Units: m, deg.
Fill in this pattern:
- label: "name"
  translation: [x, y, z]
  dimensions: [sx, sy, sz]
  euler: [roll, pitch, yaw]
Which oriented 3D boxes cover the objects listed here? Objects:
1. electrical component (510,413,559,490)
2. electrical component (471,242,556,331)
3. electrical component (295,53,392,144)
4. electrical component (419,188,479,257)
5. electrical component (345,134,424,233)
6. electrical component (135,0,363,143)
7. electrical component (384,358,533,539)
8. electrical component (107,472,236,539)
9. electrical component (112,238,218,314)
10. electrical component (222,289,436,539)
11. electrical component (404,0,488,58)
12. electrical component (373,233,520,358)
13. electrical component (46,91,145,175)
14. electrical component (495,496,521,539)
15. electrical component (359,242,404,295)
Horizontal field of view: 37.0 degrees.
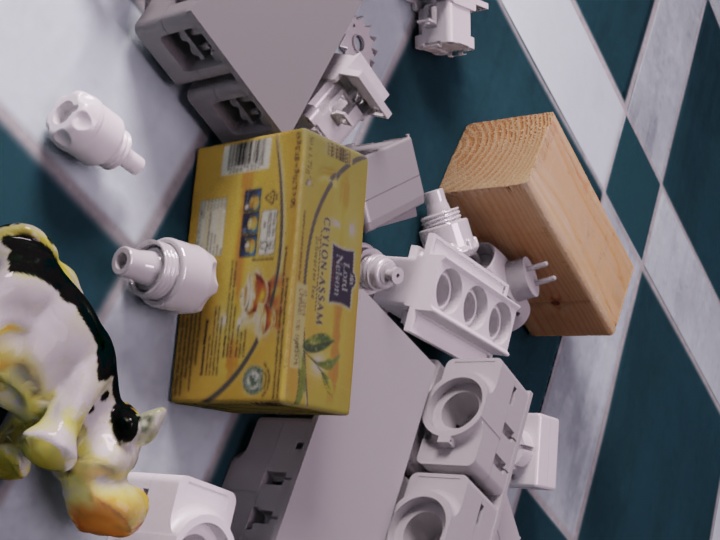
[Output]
- label: "electrical component"
  translation: [0.140, 0.161, 0.967]
  dimensions: [0.077, 0.047, 0.065]
  euler: [23, 68, -50]
- label: "electrical component"
  translation: [0.132, 0.012, 0.946]
  dimensions: [0.077, 0.079, 0.044]
  euler: [54, 30, -35]
- label: "electrical component"
  translation: [-0.022, -0.119, 0.762]
  dimensions: [0.063, 0.081, 0.042]
  euler: [-51, 129, -15]
- label: "electrical component"
  translation: [0.069, -0.036, 0.898]
  dimensions: [0.048, 0.048, 0.062]
  euler: [-19, 93, -53]
- label: "electrical component"
  translation: [-0.004, -0.056, 0.783]
  dimensions: [0.096, 0.062, 0.061]
  euler: [-30, 110, -51]
- label: "electrical component"
  translation: [-0.064, -0.185, 0.718]
  dimensions: [0.105, 0.060, 0.186]
  euler: [53, 47, -36]
- label: "electrical component"
  translation: [0.047, 0.155, 0.793]
  dimensions: [0.060, 0.105, 0.186]
  euler: [49, 49, -39]
- label: "electrical component"
  translation: [-0.110, 0.167, 0.621]
  dimensions: [0.050, 0.056, 0.089]
  euler: [35, 59, -46]
- label: "electrical component"
  translation: [-0.118, 0.001, 0.639]
  dimensions: [0.062, 0.043, 0.043]
  euler: [19, 71, -50]
- label: "electrical component"
  translation: [-0.022, 0.121, 0.741]
  dimensions: [0.105, 0.060, 0.186]
  euler: [47, 51, -40]
- label: "electrical component"
  translation: [0.072, -0.218, 0.922]
  dimensions: [0.081, 0.042, 0.063]
  euler: [0, 89, -53]
- label: "electrical component"
  translation: [0.070, 0.028, 0.868]
  dimensions: [0.121, 0.063, 0.078]
  euler: [31, 70, -48]
- label: "electrical component"
  translation: [-0.148, -0.074, 0.615]
  dimensions: [0.061, 0.035, 0.035]
  euler: [39, 56, -48]
- label: "electrical component"
  translation: [0.085, 0.208, 0.875]
  dimensions: [0.061, 0.062, 0.096]
  euler: [-39, 117, -48]
- label: "electrical component"
  translation: [0.000, 0.000, 0.775]
  dimensions: [0.040, 0.078, 0.040]
  euler: [-7, 101, -42]
